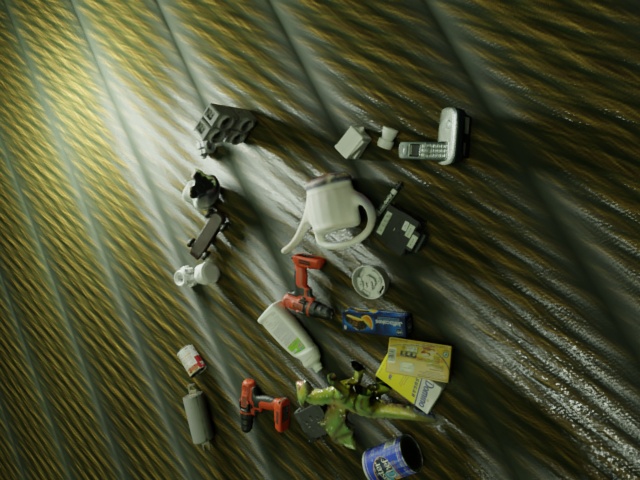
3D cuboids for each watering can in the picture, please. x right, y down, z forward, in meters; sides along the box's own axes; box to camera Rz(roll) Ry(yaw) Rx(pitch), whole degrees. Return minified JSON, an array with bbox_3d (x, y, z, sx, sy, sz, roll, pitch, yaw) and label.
[{"bbox_3d":[0.005,-0.077,1.526,0.345,0.225,0.104,-13,-4,32],"label":"watering can"}]

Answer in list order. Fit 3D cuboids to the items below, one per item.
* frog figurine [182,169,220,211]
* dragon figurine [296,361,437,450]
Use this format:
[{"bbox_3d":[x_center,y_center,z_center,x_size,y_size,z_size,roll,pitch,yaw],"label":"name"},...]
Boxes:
[{"bbox_3d":[-0.413,-0.162,1.791,0.123,0.139,0.157,-10,-17,-22],"label":"frog figurine"},{"bbox_3d":[0.108,0.506,1.505,0.412,0.239,0.123,27,23,16],"label":"dragon figurine"}]
